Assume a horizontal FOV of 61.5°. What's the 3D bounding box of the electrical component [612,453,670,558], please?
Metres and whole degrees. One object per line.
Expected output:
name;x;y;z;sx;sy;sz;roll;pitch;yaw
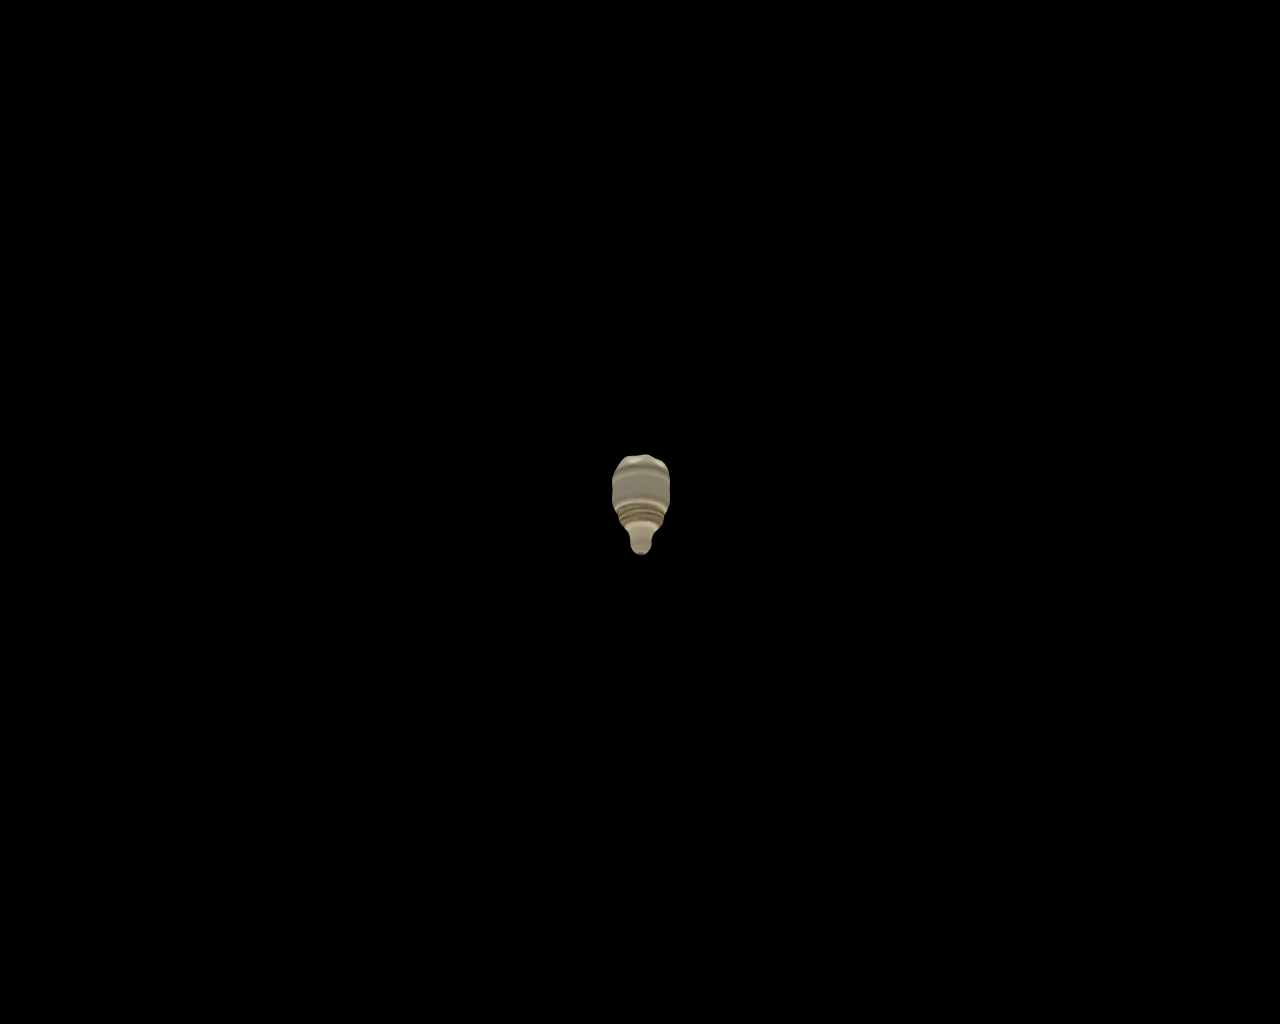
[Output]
electrical component;0.001;-0.003;0.650;0.035;0.061;0.035;0;-24;0
